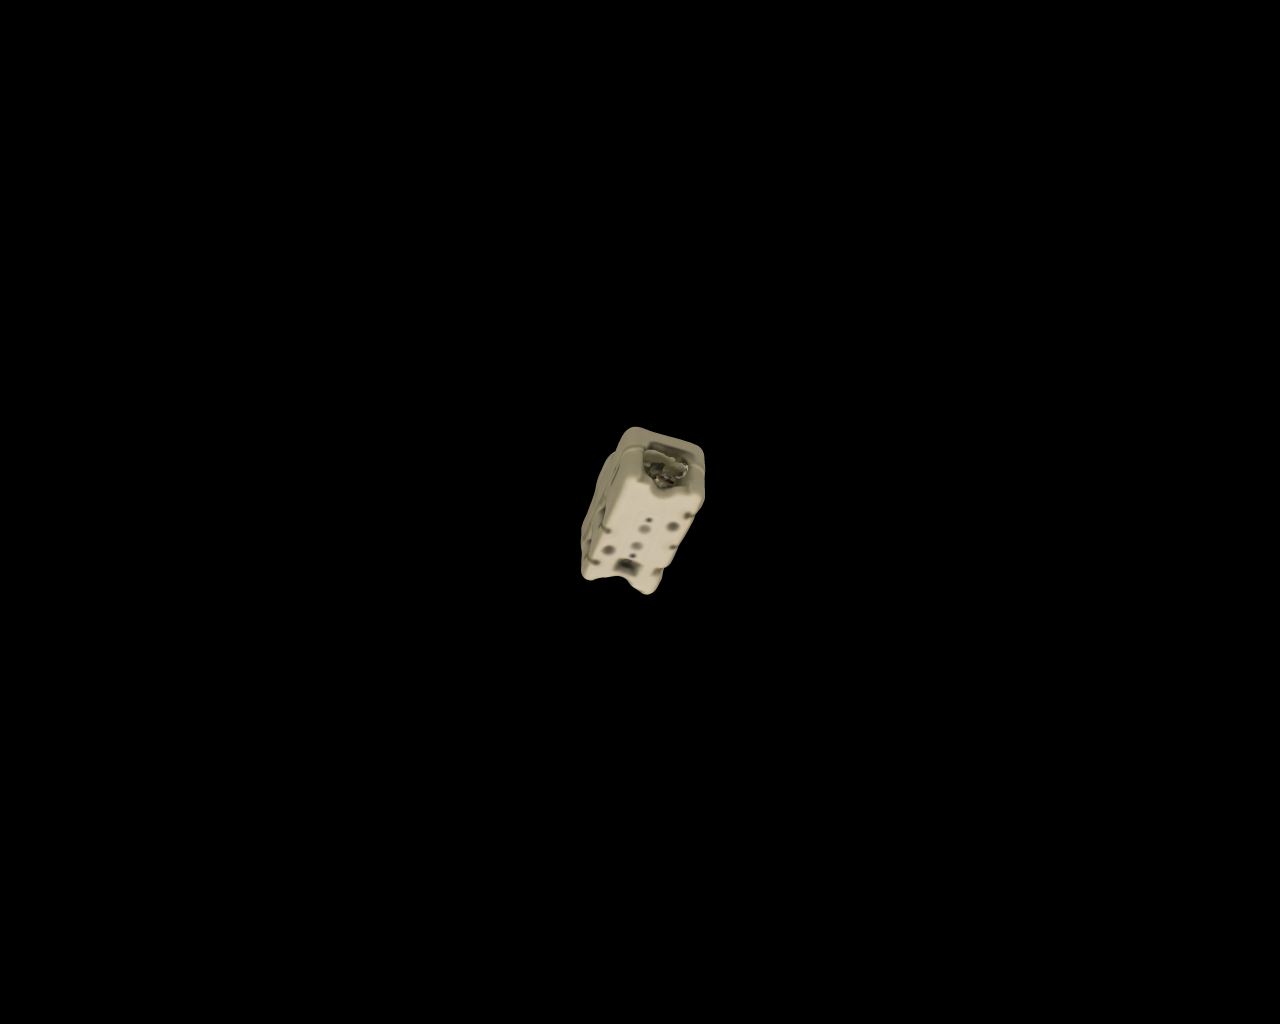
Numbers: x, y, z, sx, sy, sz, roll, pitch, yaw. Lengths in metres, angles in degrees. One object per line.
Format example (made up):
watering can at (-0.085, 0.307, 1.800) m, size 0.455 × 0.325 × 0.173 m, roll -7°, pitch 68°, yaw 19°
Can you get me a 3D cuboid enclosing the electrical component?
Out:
electrical component at (0.001, -0.003, 0.650) m, size 0.050 × 0.089 × 0.056 m, roll 16°, pitch 40°, yaw -13°
